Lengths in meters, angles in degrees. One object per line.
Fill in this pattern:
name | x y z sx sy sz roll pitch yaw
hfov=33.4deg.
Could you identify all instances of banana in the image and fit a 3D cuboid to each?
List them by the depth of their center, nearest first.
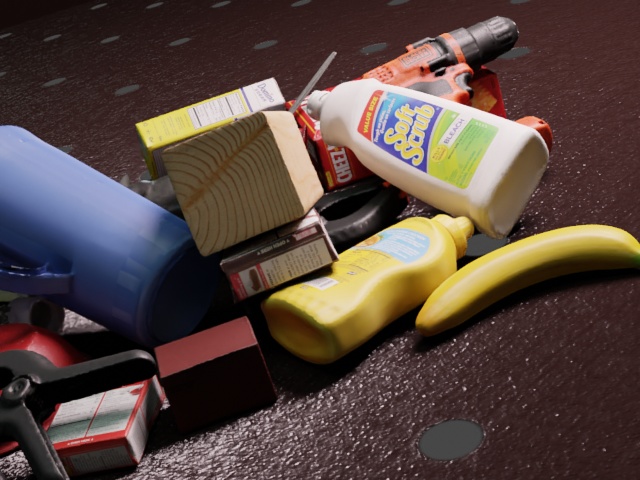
banana | 0.163 0.025 0.827 0.198 0.037 0.069 -17 23 0

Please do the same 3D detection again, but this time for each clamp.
clamp | -0.202 0.112 0.779 0.172 0.039 0.120 17 47 35
clamp | -0.007 0.001 0.989 0.210 0.036 0.165 -24 26 -8

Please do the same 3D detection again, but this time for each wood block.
wood block | -0.060 -0.055 0.920 0.091 0.090 0.206 -21 5 7

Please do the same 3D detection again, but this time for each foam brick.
foam brick | -0.079 0.100 0.798 0.078 0.053 0.051 -18 23 -6

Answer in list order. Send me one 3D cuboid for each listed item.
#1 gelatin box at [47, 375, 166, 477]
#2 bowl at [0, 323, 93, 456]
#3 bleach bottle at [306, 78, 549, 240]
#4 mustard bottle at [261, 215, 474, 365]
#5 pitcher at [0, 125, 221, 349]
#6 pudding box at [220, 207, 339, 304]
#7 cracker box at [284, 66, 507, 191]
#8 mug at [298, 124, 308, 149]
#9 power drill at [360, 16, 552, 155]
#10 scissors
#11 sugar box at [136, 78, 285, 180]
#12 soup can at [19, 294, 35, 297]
gelatin box | -0.162 0.137 0.798 0.073 0.030 0.089 -13 25 12
bowl | -0.269 0.115 0.886 0.162 0.055 0.162 -14 23 6
bleach bottle | 0.081 -0.088 0.992 0.251 0.068 0.102 24 78 38
mustard bottle | 0.052 0.029 0.862 0.191 0.058 0.096 -30 22 -28
pitcher | -0.216 0.004 0.932 0.243 0.145 0.149 25 75 26
pudding box | -0.035 0.011 0.880 0.090 0.039 0.113 -24 7 0
cracker box | 0.080 -0.144 1.212 0.213 0.072 0.164 -20 24 -6
mug | -0.056 -0.082 1.086 0.081 0.117 0.093 4 55 1
power drill | 0.154 -0.141 1.078 0.184 0.057 0.188 -27 49 -6
scissors | -0.051 -0.125 1.209 0.201 0.016 0.096 -58 17 -16
sugar box | -0.130 -0.132 1.296 0.176 0.093 0.048 -22 69 -12
soup can | -0.252 0.021 1.066 0.102 0.068 0.069 -30 27 -29
